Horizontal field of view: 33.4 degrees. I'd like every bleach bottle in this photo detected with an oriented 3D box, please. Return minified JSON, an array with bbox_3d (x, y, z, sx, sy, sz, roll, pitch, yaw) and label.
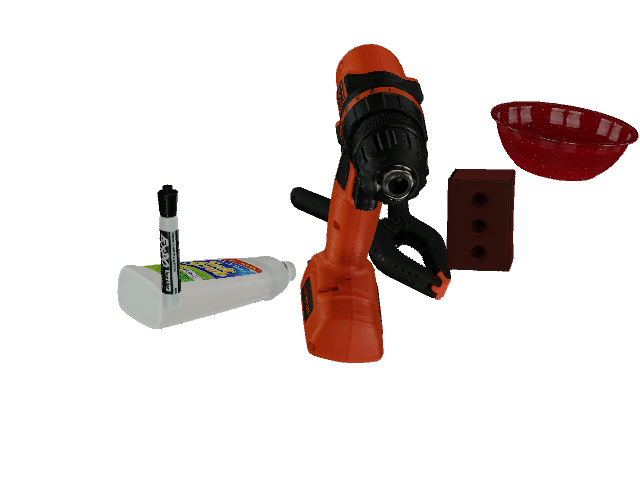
[{"bbox_3d":[-0.140,0.057,1.435,0.250,0.068,0.103,-11,26,-43],"label":"bleach bottle"}]

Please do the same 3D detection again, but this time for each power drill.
[{"bbox_3d":[0.029,-0.016,0.693,0.057,0.188,0.184,8,29,-6],"label":"power drill"}]

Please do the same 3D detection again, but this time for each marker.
[{"bbox_3d":[-0.142,0.006,1.003,0.020,0.121,0.020,1,22,0],"label":"marker"}]

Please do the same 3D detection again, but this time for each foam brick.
[{"bbox_3d":[0.132,-0.017,0.879,0.053,0.078,0.051,2,15,13],"label":"foam brick"}]

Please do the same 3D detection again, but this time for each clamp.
[{"bbox_3d":[0.072,-0.011,1.242,0.164,0.036,0.210,-13,51,-27],"label":"clamp"}]

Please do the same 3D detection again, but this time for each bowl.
[{"bbox_3d":[0.265,-0.107,1.182,0.162,0.055,0.162,5,23,-3],"label":"bowl"}]
